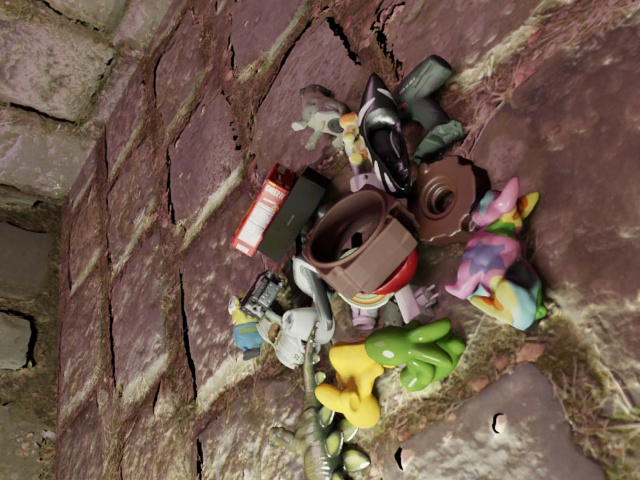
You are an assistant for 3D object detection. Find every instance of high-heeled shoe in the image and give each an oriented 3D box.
[{"bbox_3d":[0.128,-0.202,1.039,0.145,0.086,0.248,-102,-2,-80],"label":"high-heeled shoe"}]

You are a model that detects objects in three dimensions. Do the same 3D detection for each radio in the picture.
[{"bbox_3d":[-0.063,-0.066,1.325,0.229,0.073,0.131,-55,5,22],"label":"radio"}]

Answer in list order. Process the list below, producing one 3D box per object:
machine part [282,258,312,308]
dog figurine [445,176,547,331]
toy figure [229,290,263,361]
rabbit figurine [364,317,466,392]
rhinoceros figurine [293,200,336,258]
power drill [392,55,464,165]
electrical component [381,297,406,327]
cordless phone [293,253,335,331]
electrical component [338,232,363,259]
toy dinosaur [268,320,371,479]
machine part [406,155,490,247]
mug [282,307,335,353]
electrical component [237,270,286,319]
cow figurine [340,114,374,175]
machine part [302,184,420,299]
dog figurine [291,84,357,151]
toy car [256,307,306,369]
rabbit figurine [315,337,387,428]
[{"bbox_3d":[-0.055,0.107,1.329,0.084,0.039,0.139,-58,42,28],"label":"machine part"},{"bbox_3d":[0.305,0.015,0.865,0.192,0.108,0.219,30,99,52],"label":"dog figurine"},{"bbox_3d":[-0.190,0.222,1.421,0.082,0.089,0.180,-41,56,41],"label":"toy figure"},{"bbox_3d":[0.161,0.193,0.923,0.159,0.170,0.121,-22,61,46],"label":"rabbit figurine"},{"bbox_3d":[-0.003,-0.004,1.274,0.112,0.073,0.190,34,104,49],"label":"rhinoceros figurine"},{"bbox_3d":[0.202,-0.247,1.112,0.232,0.086,0.207,-50,37,37],"label":"power drill"},{"bbox_3d":[0.155,0.149,1.067,0.063,0.021,0.094,28,99,51],"label":"electrical component"},{"bbox_3d":[0.002,0.126,1.179,0.146,0.089,0.184,91,165,-57],"label":"cordless phone"},{"bbox_3d":[0.069,0.043,1.168,0.048,0.075,0.119,-25,63,43],"label":"electrical component"},{"bbox_3d":[-0.002,0.412,1.109,0.199,0.105,0.471,-28,65,34],"label":"toy dinosaur"},{"bbox_3d":[0.238,-0.074,1.017,0.179,0.056,0.179,-19,64,45],"label":"machine part"},{"bbox_3d":[-0.033,0.200,1.212,0.081,0.107,0.109,-10,68,51],"label":"mug"},{"bbox_3d":[-0.146,0.137,1.339,0.115,0.058,0.134,-59,13,-17],"label":"electrical component"},{"bbox_3d":[0.091,-0.210,1.231,0.068,0.098,0.167,-16,55,2],"label":"cow figurine"},{"bbox_3d":[0.072,-0.003,1.028,0.201,0.087,0.201,-45,30,-2],"label":"machine part"},{"bbox_3d":[0.022,-0.337,1.355,0.172,0.121,0.190,-2,53,17],"label":"dog figurine"},{"bbox_3d":[-0.093,0.235,1.314,0.202,0.056,0.073,39,108,50],"label":"toy car"},{"bbox_3d":[0.077,0.281,1.036,0.122,0.162,0.173,-3,93,38],"label":"rabbit figurine"}]
